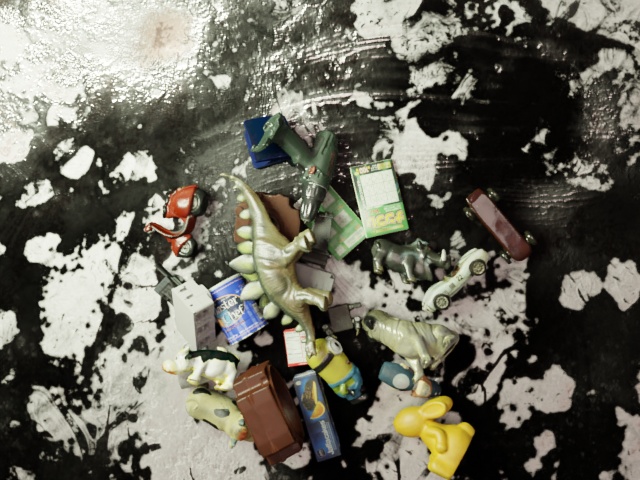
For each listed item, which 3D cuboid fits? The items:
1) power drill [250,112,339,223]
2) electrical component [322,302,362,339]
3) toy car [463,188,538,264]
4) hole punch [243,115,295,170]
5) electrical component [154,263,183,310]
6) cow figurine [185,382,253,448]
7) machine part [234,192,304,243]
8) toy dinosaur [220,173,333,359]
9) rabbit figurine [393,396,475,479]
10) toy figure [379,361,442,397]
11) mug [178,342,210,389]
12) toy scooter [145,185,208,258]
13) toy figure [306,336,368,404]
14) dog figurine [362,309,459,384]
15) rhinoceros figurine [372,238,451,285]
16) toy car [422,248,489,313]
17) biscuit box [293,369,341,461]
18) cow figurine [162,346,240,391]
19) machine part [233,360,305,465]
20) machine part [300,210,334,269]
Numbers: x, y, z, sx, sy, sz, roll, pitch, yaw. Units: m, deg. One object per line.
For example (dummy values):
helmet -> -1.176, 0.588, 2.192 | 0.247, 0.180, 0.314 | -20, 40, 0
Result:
power drill -> -0.054, -0.181, 1.251 | 0.207, 0.086, 0.232 | 31, 70, -22
electrical component -> 0.054, 0.194, 1.296 | 0.102, 0.045, 0.078 | -8, 89, 2
toy car -> 0.427, -0.035, 1.281 | 0.089, 0.053, 0.202 | -41, 90, 12
hole punch -> -0.123, -0.241, 1.303 | 0.116, 0.092, 0.142 | -17, 84, -1
electrical component -> -0.368, 0.113, 1.307 | 0.119, 0.075, 0.048 | 42, 90, 0
cow figurine -> -0.225, 0.411, 1.262 | 0.195, 0.127, 0.085 | 25, 92, 6
machine part -> -0.125, -0.033, 1.303 | 0.179, 0.056, 0.179 | 0, 92, 6
toy dinosaur -> -0.103, 0.045, 1.227 | 0.199, 0.105, 0.471 | -19, 80, 11
rabbit figurine -> 0.257, 0.442, 1.244 | 0.173, 0.122, 0.162 | 25, 97, 23
toy figure -> 0.217, 0.339, 1.278 | 0.154, 0.058, 0.064 | 21, 128, 2
mug -> -0.288, 0.297, 1.299 | 0.107, 0.081, 0.109 | -6, 78, -9
toy scooter -> -0.355, -0.053, 1.315 | 0.135, 0.075, 0.183 | 14, 93, 4
toy figure -> 0.040, 0.309, 1.264 | 0.089, 0.082, 0.180 | -38, 103, -22
dog figurine -> 0.214, 0.214, 1.272 | 0.191, 0.172, 0.121 | 45, 133, 26
rhinoceros figurine -> 0.216, 0.048, 1.284 | 0.190, 0.073, 0.112 | 12, 77, 6
toy car -> 0.318, 0.097, 1.272 | 0.202, 0.073, 0.056 | -43, 90, 0
biscuit box -> -0.007, 0.416, 1.283 | 0.063, 0.059, 0.202 | -18, 87, 2
cow figurine -> -0.270, 0.282, 1.230 | 0.167, 0.068, 0.098 | 22, 65, -18
machine part -> -0.111, 0.384, 1.219 | 0.087, 0.201, 0.201 | -25, 87, -1
machine part -> -0.003, -0.004, 1.297 | 0.084, 0.039, 0.138 | 21, 106, 17
